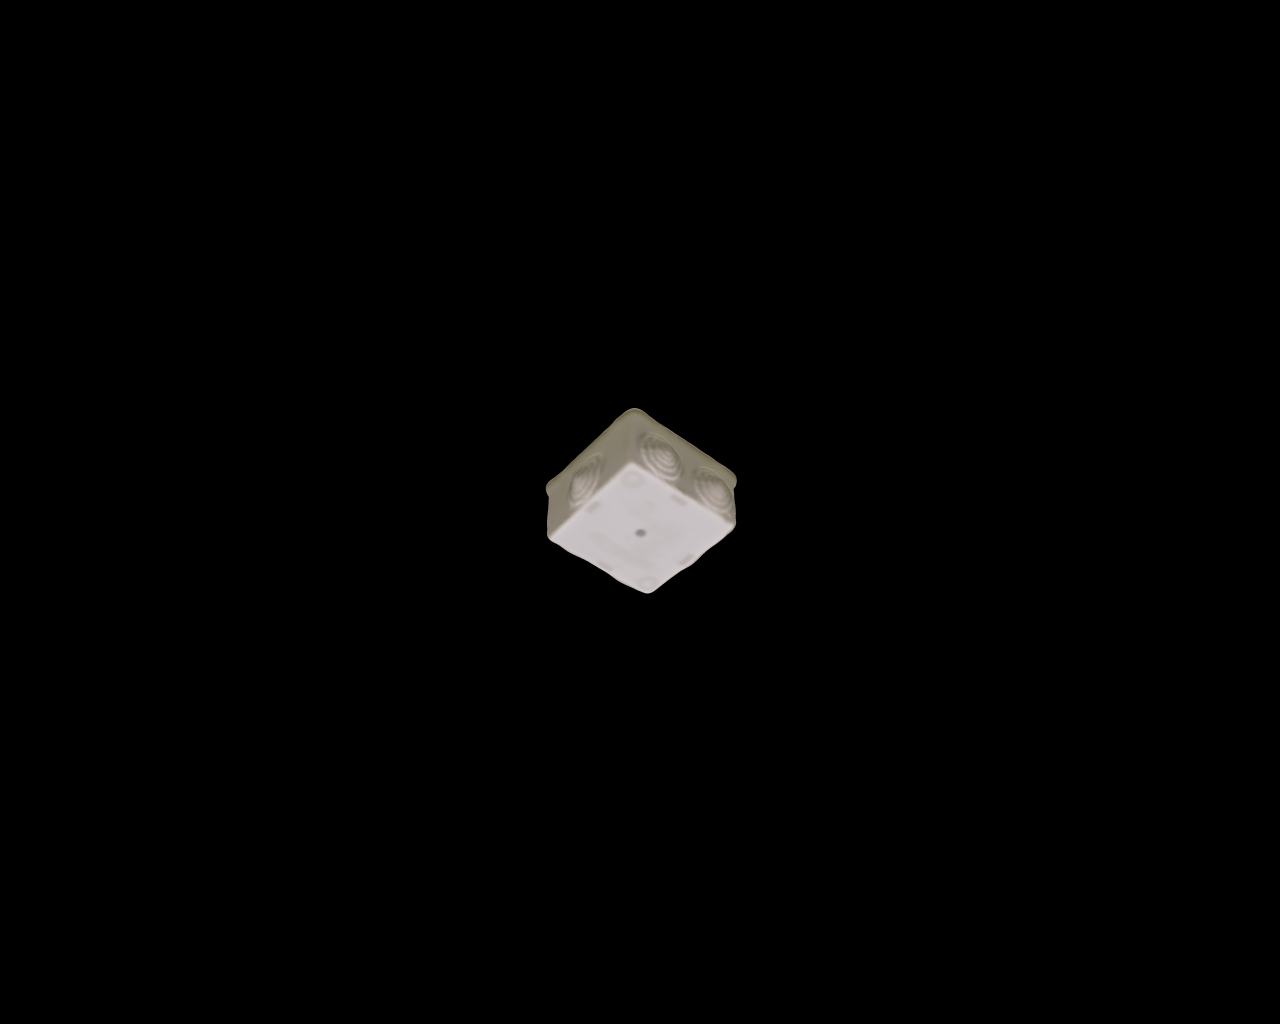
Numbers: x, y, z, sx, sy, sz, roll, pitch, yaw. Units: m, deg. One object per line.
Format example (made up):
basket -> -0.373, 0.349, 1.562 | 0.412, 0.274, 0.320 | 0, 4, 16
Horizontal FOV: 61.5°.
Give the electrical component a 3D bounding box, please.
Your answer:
electrical component -> 0.001, -0.003, 0.650 | 0.099, 0.048, 0.099 | 32, -54, -27
